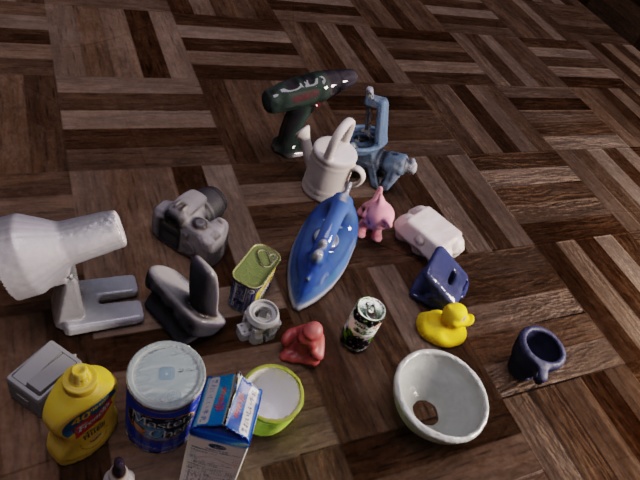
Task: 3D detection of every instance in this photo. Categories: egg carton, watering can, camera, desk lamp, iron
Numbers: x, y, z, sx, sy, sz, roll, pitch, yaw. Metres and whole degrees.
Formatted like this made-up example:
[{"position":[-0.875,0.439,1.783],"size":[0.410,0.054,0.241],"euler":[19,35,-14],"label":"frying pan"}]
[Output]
[{"position":[0.236,-0.008,1.243],"size":[0.150,0.069,0.107],"euler":[42,48,20],"label":"egg carton"},{"position":[0.022,-0.184,1.242],"size":[0.173,0.194,0.101],"euler":[17,45,-4],"label":"watering can"},{"position":[-0.223,-0.045,1.086],"size":[0.143,0.101,0.137],"euler":[31,45,10],"label":"camera"},{"position":[-0.375,0.043,0.866],"size":[0.204,0.213,0.117],"euler":[-8,51,-26],"label":"desk lamp"},{"position":[0.010,0.004,1.097],"size":[0.118,0.141,0.258],"euler":[22,44,1],"label":"iron"}]

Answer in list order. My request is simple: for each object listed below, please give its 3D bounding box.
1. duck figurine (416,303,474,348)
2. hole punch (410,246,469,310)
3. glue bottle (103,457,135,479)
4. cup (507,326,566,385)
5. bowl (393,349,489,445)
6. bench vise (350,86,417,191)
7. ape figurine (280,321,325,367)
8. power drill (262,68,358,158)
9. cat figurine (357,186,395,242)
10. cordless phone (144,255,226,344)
[{"position":[0.240,0.151,1.082],"size":[0.104,0.086,0.077],"euler":[14,45,-7],"label":"duck figurine"},{"position":[0.249,0.081,1.149],"size":[0.101,0.091,0.109],"euler":[29,45,8],"label":"hole punch"},{"position":[-0.244,0.305,0.695],"size":[0.037,0.173,0.078],"euler":[3,47,-17],"label":"glue bottle"},{"position":[0.390,0.230,1.057],"size":[0.091,0.095,0.118],"euler":[19,44,-2],"label":"cup"},{"position":[0.191,0.272,0.958],"size":[0.167,0.075,0.167],"euler":[11,45,-11],"label":"bowl"},{"position":[0.136,-0.237,1.316],"size":[0.207,0.219,0.121],"euler":[17,45,-4],"label":"bench vise"},{"position":[-0.021,0.169,0.964],"size":[0.076,0.092,0.077],"euler":[-28,62,-37],"label":"ape figurine"},{"position":[-0.033,-0.295,1.317],"size":[0.230,0.208,0.075],"euler":[-16,55,-31],"label":"power drill"},{"position":[0.122,-0.060,1.215],"size":[0.067,0.118,0.128],"euler":[14,45,-6],"label":"cat figurine"},{"position":[-0.213,0.069,0.922],"size":[0.147,0.185,0.094],"euler":[39,47,18],"label":"cordless phone"}]
